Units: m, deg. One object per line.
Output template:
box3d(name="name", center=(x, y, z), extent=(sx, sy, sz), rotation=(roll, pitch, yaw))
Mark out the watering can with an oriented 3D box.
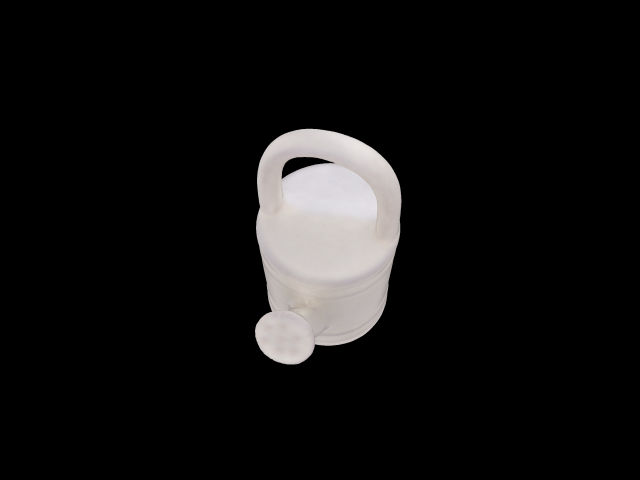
box3d(name="watering can", center=(0.006, 0.002, 0.400), extent=(0.101, 0.194, 0.173), rotation=(-3, 60, -2))
